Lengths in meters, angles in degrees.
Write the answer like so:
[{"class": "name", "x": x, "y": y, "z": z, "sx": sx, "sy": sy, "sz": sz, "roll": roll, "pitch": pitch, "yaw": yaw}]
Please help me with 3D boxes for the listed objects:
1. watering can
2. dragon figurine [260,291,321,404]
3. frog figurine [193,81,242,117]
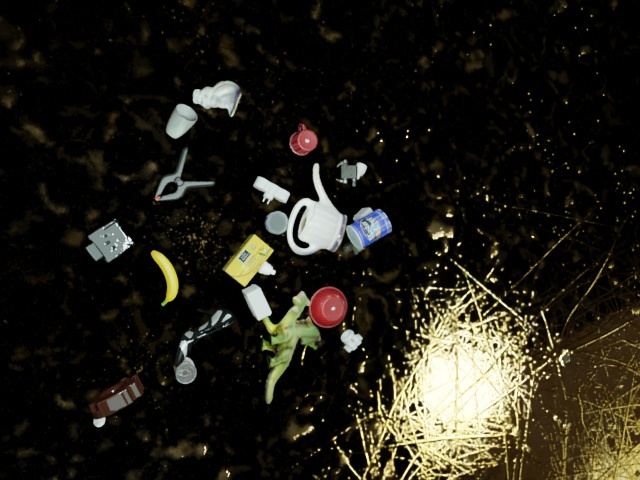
[{"class": "watering can", "x": 0.006, "y": -0.098, "z": 1.954, "sx": 0.223, "sy": 0.104, "sz": 0.350, "roll": 23, "pitch": 82, "yaw": -20}, {"class": "dragon figurine", "x": -0.099, "y": 0.389, "z": 1.919, "sx": 0.243, "sy": 0.123, "sz": 0.407, "roll": -3, "pitch": 100, "yaw": -29}, {"class": "frog figurine", "x": -0.363, "y": -0.515, "z": 1.824, "sx": 0.159, "sy": 0.120, "sz": 0.141, "roll": 21, "pitch": 50, "yaw": -10}]
